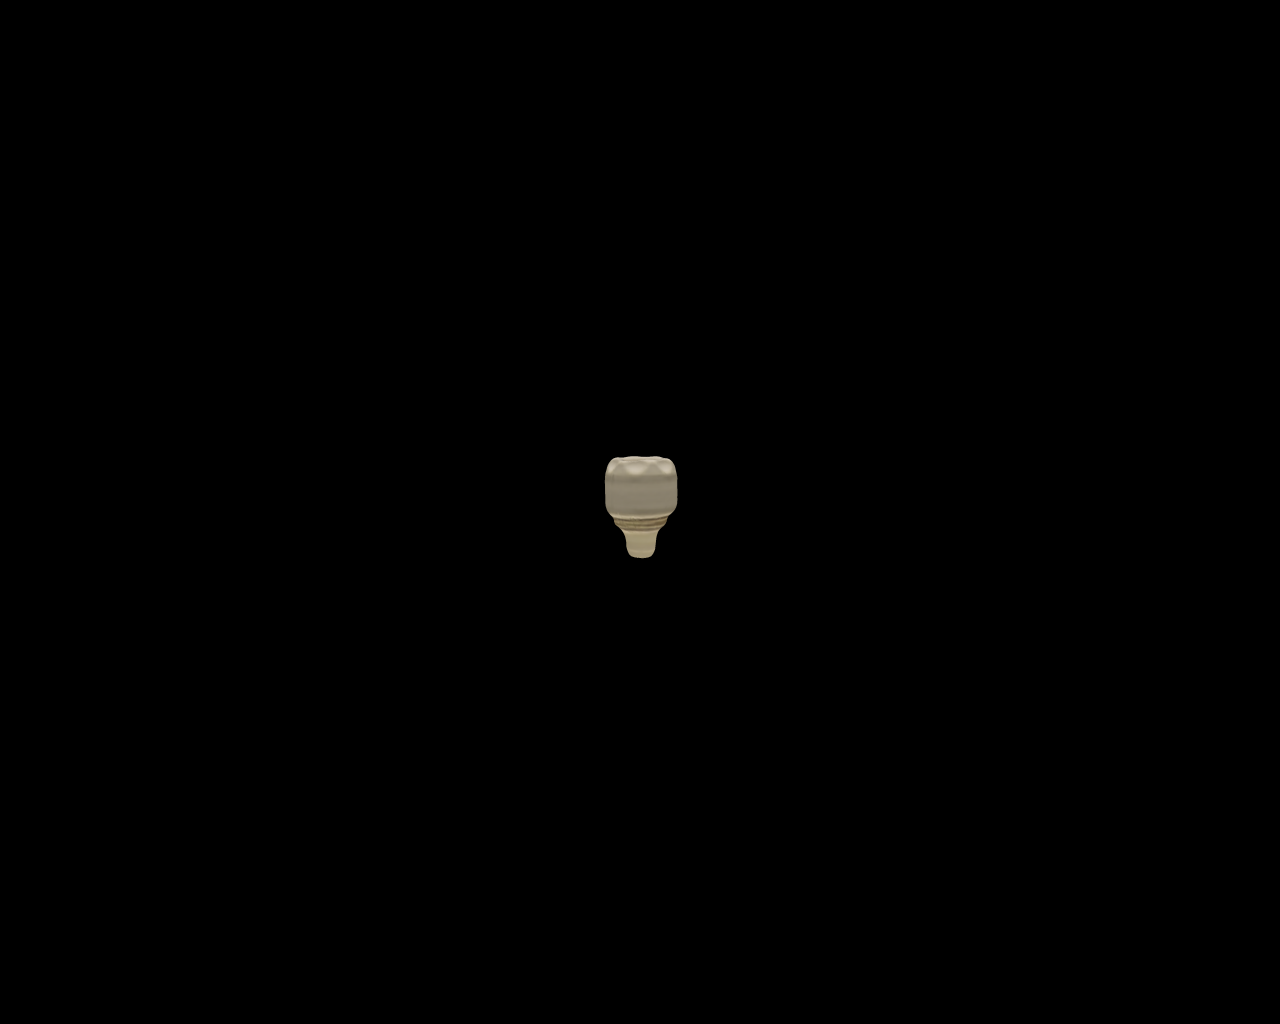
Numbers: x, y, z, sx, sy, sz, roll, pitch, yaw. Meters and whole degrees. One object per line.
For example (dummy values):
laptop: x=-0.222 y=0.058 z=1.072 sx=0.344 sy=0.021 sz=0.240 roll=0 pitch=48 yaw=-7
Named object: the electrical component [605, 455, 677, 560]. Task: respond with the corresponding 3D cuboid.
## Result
electrical component: x=0.001 y=-0.003 z=0.650 sx=0.043 sy=0.062 sz=0.043 roll=0 pitch=8 yaw=0
